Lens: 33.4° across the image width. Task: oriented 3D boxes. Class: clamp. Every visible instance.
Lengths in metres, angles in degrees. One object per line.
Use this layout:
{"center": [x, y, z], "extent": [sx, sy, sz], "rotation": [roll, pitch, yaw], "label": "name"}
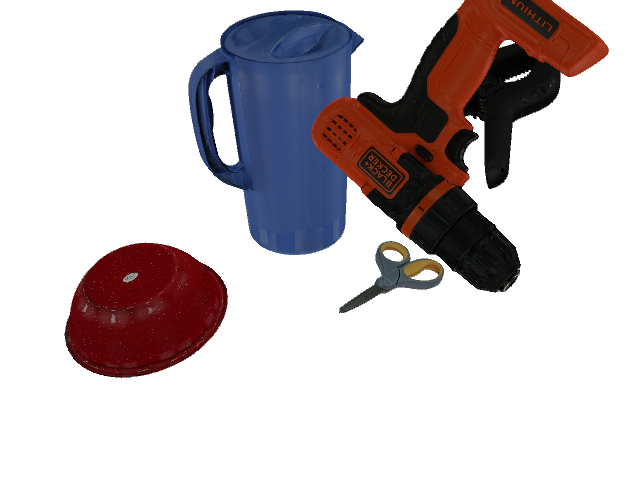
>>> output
{"center": [0.151, -0.119, 0.933], "extent": [0.209, 0.036, 0.165], "rotation": [-33, 42, -24], "label": "clamp"}

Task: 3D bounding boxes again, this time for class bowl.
{"center": [-0.172, 0.052, 1.009], "extent": [0.162, 0.055, 0.162], "rotation": [-8, 40, 7], "label": "bowl"}

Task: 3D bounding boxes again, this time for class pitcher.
{"center": [-0.040, -0.107, 1.121], "extent": [0.149, 0.243, 0.144], "rotation": [9, 35, 17], "label": "pitcher"}

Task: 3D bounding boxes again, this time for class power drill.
{"center": [0.109, -0.082, 0.739], "extent": [0.184, 0.188, 0.057], "rotation": [43, 13, 13], "label": "power drill"}

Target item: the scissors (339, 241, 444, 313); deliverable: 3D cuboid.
{"center": [0.068, 0.041, 1.280], "extent": [0.201, 0.016, 0.096], "rotation": [-10, 41, -42], "label": "scissors"}
